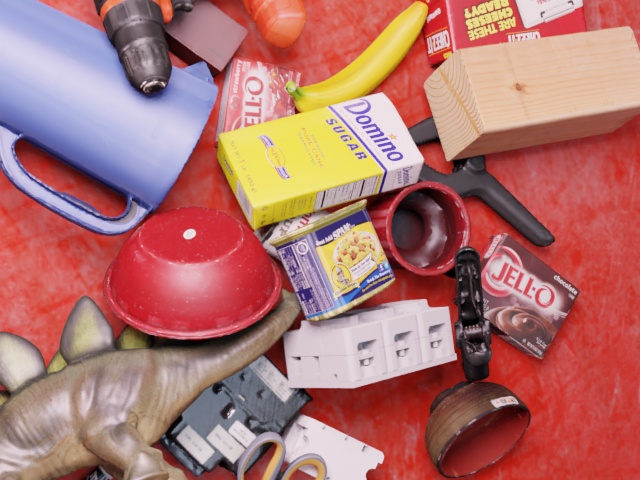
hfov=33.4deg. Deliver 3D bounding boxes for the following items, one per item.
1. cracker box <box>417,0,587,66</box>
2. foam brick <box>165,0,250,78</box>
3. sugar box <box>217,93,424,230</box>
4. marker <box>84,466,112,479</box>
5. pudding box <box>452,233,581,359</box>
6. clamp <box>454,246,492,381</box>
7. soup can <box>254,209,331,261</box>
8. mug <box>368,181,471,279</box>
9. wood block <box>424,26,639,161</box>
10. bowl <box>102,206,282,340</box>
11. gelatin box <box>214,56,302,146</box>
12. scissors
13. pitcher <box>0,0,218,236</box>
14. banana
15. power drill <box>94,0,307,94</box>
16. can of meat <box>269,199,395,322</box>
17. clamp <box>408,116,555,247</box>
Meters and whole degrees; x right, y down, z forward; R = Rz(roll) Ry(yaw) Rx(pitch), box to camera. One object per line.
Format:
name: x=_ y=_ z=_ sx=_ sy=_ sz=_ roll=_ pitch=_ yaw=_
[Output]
cracker box: x=0.180 y=-0.301 z=1.123 sx=0.164 sy=0.072 sz=0.214 roll=-11 pitch=94 yaw=-19
foam brick: x=-0.117 y=-0.199 z=1.024 sx=0.078 sy=0.051 sz=0.053 roll=36 pitch=79 yaw=-15
sugar box: x=0.000 y=-0.078 z=1.014 sx=0.176 sy=0.048 sz=0.093 roll=-18 pitch=62 yaw=-16
marker: x=-0.216 y=0.232 z=0.999 sx=0.121 sy=0.020 sz=0.020 roll=-43 pitch=103 yaw=-15
pudding box: x=0.211 y=0.060 z=1.145 sx=0.113 sy=0.039 sz=0.090 roll=36 pitch=78 yaw=-15
clamp: x=0.151 y=0.082 z=1.062 sx=0.039 sy=0.171 sz=0.120 roll=1 pitch=71 yaw=5
soup can: x=-0.007 y=0.001 z=1.053 sx=0.102 sy=0.069 sz=0.068 roll=31 pitch=79 yaw=-16
mug: x=0.102 y=-0.003 z=1.084 sx=0.117 sy=0.082 sz=0.093 roll=41 pitch=76 yaw=-15
wood block: x=0.226 y=-0.152 z=1.100 sx=0.205 sy=0.090 sz=0.091 roll=-11 pitch=78 yaw=-21
bowl: x=-0.114 y=0.017 z=0.951 sx=0.162 sy=0.162 sz=0.055 roll=-12 pitch=127 yaw=-20
gelatin box: x=-0.061 y=-0.129 z=1.054 sx=0.073 sy=0.030 sz=0.089 roll=10 pitch=86 yaw=-20
scissors: x=-0.053 y=0.273 z=1.022 sx=0.096 sy=0.016 sz=0.202 roll=6 pitch=111 yaw=-19
pitcher: x=-0.226 y=-0.123 z=0.944 sx=0.242 sy=0.149 sz=0.145 roll=27 pitch=121 yaw=-14
banana: x=0.040 y=-0.171 z=1.074 sx=0.037 sy=0.070 sz=0.197 roll=42 pitch=60 yaw=16
power drill: x=-0.108 y=-0.211 z=0.948 sx=0.187 sy=0.057 sz=0.184 roll=-5 pitch=66 yaw=-33
can of meat: x=0.014 y=0.019 z=0.979 sx=0.101 sy=0.058 sz=0.084 roll=-25 pitch=93 yaw=-42
clamp: x=0.164 y=-0.092 z=1.131 sx=0.209 sy=0.036 sz=0.164 roll=13 pitch=76 yaw=-16
